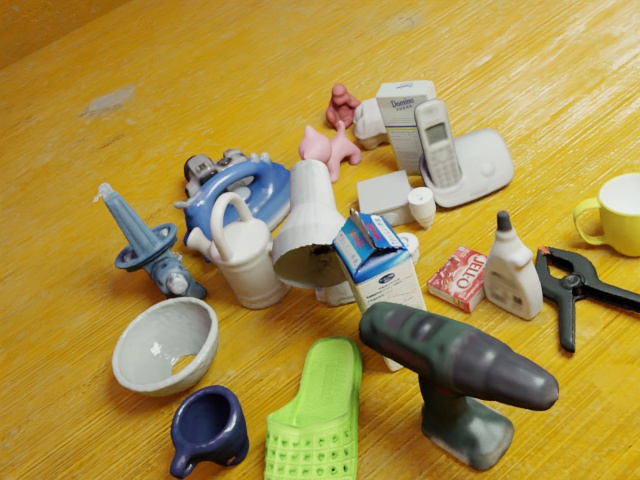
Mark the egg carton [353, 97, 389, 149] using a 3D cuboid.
[{"bbox_3d":[0.140,-0.241,1.138,0.150,0.070,0.107,-13,42,11],"label":"egg carton"}]

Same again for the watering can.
[{"bbox_3d":[-0.127,0.013,0.895,0.172,0.194,0.101,-14,42,10],"label":"watering can"}]

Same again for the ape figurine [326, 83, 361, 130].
[{"bbox_3d":[0.046,-0.288,1.212,0.077,0.092,0.076,-9,43,16],"label":"ape figurine"}]

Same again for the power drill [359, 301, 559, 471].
[{"bbox_3d":[0.148,0.156,0.611,0.228,0.209,0.076,24,59,40],"label":"power drill"}]

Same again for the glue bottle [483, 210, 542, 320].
[{"bbox_3d":[0.242,0.028,0.731,0.037,0.173,0.077,-41,44,-19],"label":"glue bottle"}]

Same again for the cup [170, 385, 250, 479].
[{"bbox_3d":[-0.133,0.256,0.717,0.091,0.095,0.118,8,50,30],"label":"cup"}]

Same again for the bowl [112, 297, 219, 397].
[{"bbox_3d":[-0.219,0.171,0.860,0.167,0.075,0.167,-12,42,12],"label":"bowl"}]

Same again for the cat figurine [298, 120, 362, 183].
[{"bbox_3d":[0.010,-0.175,1.090,0.128,0.118,0.067,-43,45,-21],"label":"cat figurine"}]

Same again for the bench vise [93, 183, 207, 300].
[{"bbox_3d":[-0.274,0.006,0.949,0.206,0.220,0.122,16,54,36],"label":"bench vise"}]

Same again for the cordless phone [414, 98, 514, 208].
[{"bbox_3d":[0.226,-0.153,0.919,0.147,0.185,0.094,-23,41,0],"label":"cordless phone"}]

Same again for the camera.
[{"bbox_3d":[-0.219,-0.139,1.167,0.143,0.101,0.136,-33,42,-11],"label":"camera"}]

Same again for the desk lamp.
[{"bbox_3d":[0.008,0.003,0.831,0.117,0.214,0.203,-13,42,11],"label":"desk lamp"}]

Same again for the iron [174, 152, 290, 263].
[{"bbox_3d":[-0.143,-0.082,1.042,0.259,0.142,0.118,-42,44,-20],"label":"iron"}]
